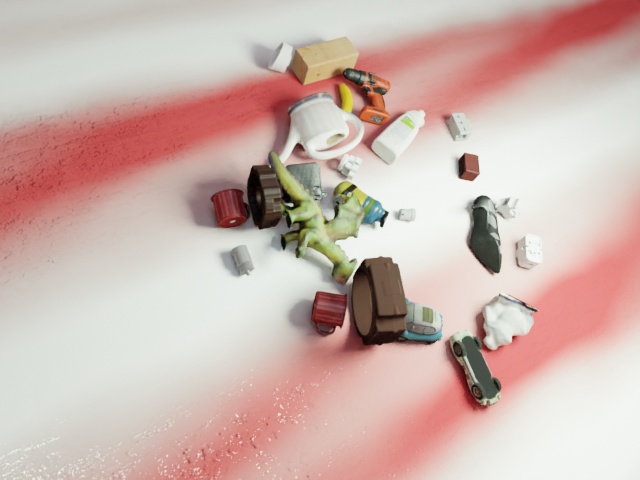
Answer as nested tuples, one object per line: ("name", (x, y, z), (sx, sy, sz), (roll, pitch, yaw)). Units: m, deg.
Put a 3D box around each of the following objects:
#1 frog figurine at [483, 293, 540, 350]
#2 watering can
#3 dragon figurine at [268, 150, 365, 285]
("frog figurine", (0.522, 0.237, 1.454), (0.137, 0.123, 0.159), (25, 95, -10))
("watering can", (-0.037, -0.339, 1.609), (0.349, 0.102, 0.228), (-20, 68, -13))
("dragon figurine", (0.004, -0.073, 1.446), (0.243, 0.121, 0.413), (-9, 80, -19))
